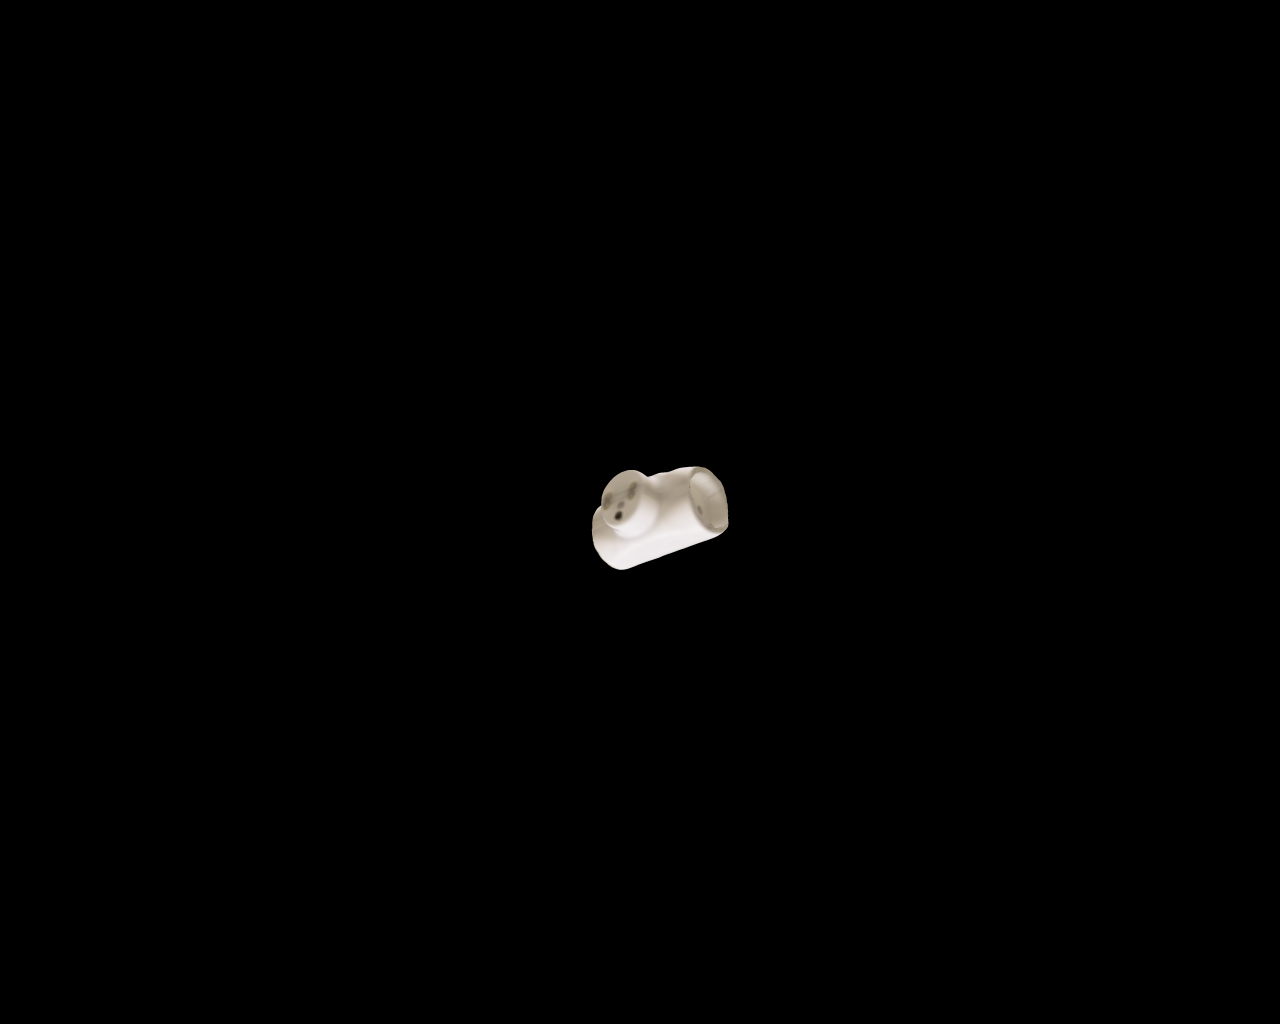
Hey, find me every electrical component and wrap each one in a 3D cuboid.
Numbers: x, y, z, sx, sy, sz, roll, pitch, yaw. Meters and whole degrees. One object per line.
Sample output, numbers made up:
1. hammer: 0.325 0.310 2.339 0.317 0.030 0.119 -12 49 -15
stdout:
1. electrical component: 0.001 -0.003 0.650 0.077 0.044 0.079 -22 -36 34
